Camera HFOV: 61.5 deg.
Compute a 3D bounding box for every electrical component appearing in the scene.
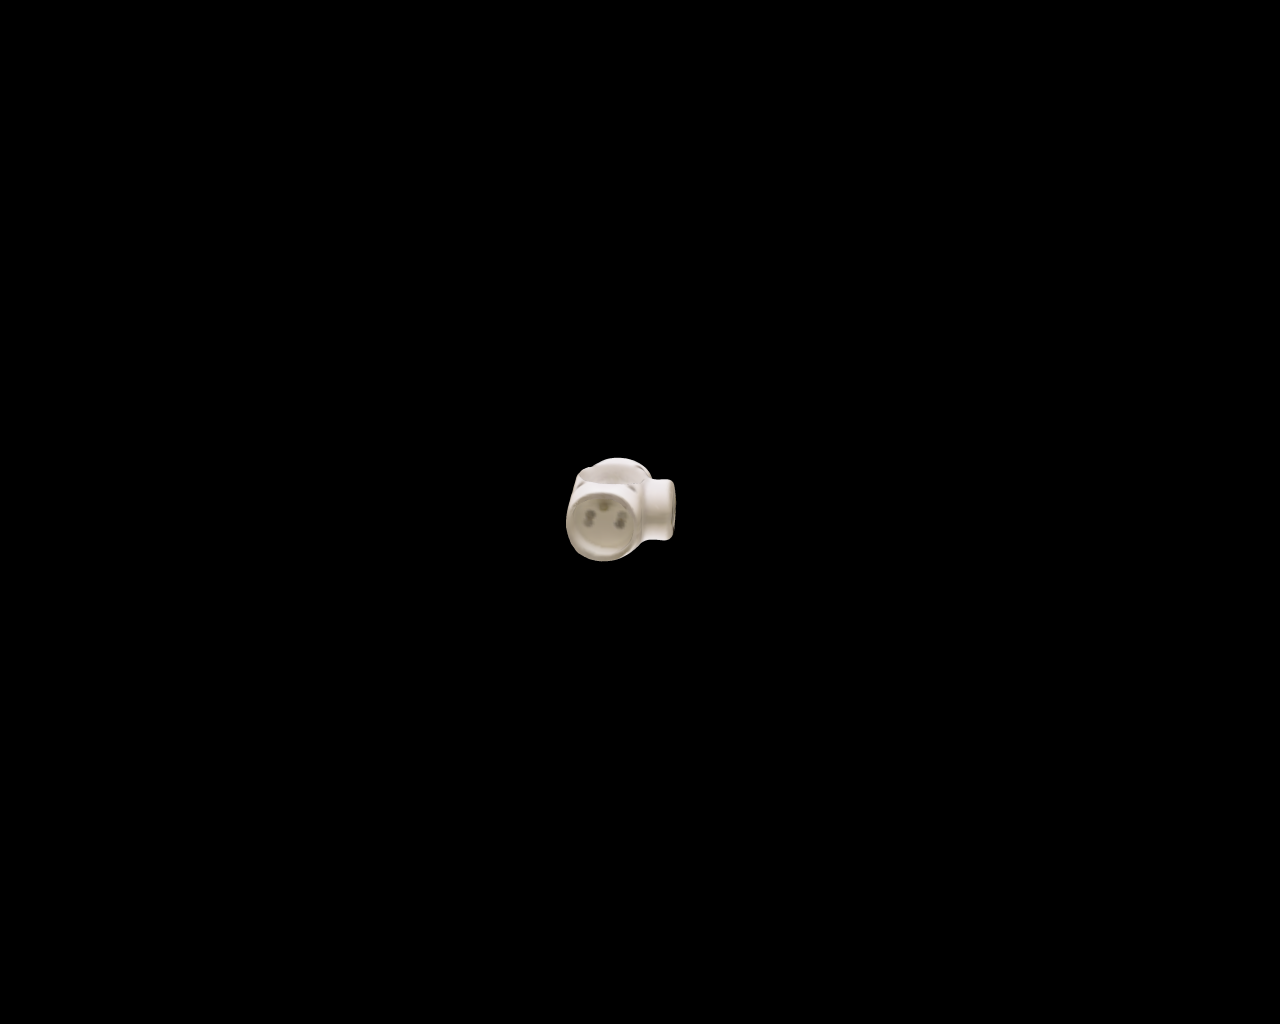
[{"bbox_3d":[0.001,-0.003,0.650,0.079,0.044,0.077,2,18,7],"label":"electrical component"}]
